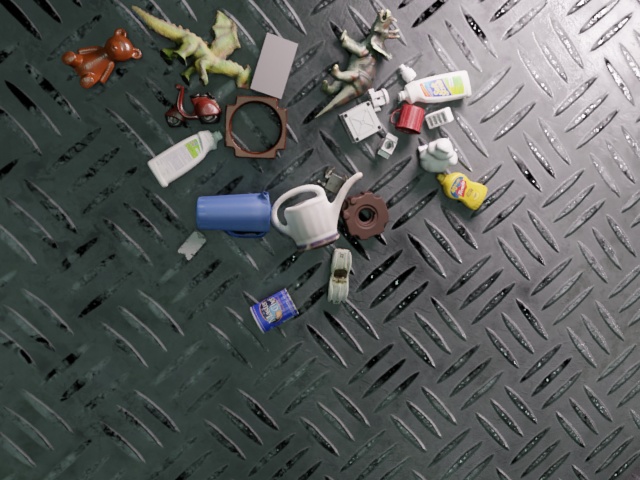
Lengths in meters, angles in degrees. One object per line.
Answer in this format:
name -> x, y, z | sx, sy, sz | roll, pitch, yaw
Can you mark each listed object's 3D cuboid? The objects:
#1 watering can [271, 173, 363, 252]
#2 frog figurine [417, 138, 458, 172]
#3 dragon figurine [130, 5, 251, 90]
watering can -> 0.005, -0.088, 1.758 | 0.347, 0.105, 0.222 | -18, 100, 7
frog figurine -> 0.418, -0.291, 1.795 | 0.137, 0.160, 0.122 | 16, 97, -12
dragon figurine -> -0.376, -0.635, 1.647 | 0.246, 0.122, 0.407 | -45, 106, -20
